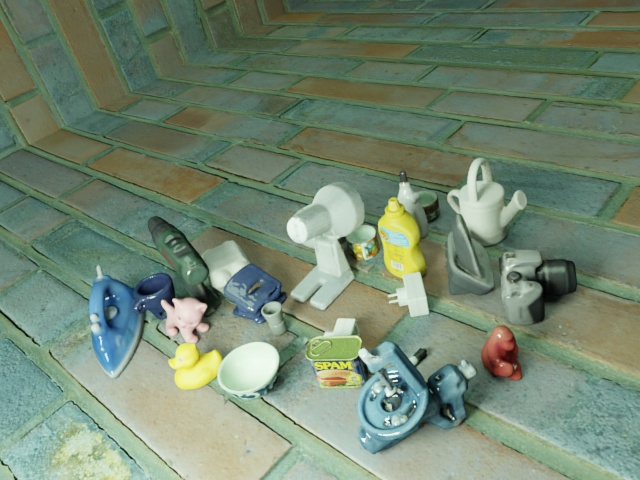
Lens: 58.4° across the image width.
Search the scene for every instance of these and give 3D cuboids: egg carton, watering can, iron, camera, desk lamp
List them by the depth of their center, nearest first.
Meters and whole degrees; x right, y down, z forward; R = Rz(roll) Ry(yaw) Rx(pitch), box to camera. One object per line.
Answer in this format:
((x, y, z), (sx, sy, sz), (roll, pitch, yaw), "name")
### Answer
((0.414, 0.076, 1.089), (0.136, 0.101, 0.143), (-5, 36, 16), "camera")
((0.011, 0.004, 1.252), (0.117, 0.214, 0.204), (14, 45, 36), "desk lamp")
((0.364, -0.090, 1.259), (0.172, 0.194, 0.101), (-2, 37, 20), "watering can")
((-0.475, 0.173, 1.278), (0.118, 0.142, 0.257), (-19, 35, -3), "iron")
((-0.227, 0.064, 1.394), (0.107, 0.069, 0.150), (-26, 36, -13), "egg carton")

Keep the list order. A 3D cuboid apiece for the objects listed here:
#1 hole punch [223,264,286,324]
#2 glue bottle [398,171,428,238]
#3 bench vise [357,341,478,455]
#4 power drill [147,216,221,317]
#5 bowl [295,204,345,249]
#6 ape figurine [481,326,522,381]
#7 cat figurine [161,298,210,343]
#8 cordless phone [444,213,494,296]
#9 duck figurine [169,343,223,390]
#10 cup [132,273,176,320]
((-0.142, 0.115, 1.268), (0.100, 0.091, 0.109), (12, 44, 35), "hole punch")
((0.206, -0.086, 1.335), (0.077, 0.173, 0.037), (17, 47, 39), "glue bottle")
((0.137, 0.218, 0.897), (0.208, 0.220, 0.121), (-33, 38, -22), "bench vise")
((-0.307, 0.066, 1.300), (0.076, 0.209, 0.228), (-32, 38, -22), "power drill")
((0.012, -0.027, 1.419), (0.167, 0.075, 0.167), (-11, 35, 8), "bowl")
((0.314, 0.186, 0.983), (0.075, 0.092, 0.078), (18, 47, 39), "ape figurine")
((-0.295, 0.161, 1.243), (0.127, 0.118, 0.067), (11, 43, 34), "cat figurine")
((0.295, 0.008, 1.158), (0.094, 0.185, 0.147), (-9, 35, 11), "cordless phone")
((-0.250, 0.240, 1.142), (0.104, 0.086, 0.077), (-23, 35, -9), "duck figurine")
((-0.376, 0.146, 1.317), (0.091, 0.095, 0.118), (5, 40, 28), "cup")
